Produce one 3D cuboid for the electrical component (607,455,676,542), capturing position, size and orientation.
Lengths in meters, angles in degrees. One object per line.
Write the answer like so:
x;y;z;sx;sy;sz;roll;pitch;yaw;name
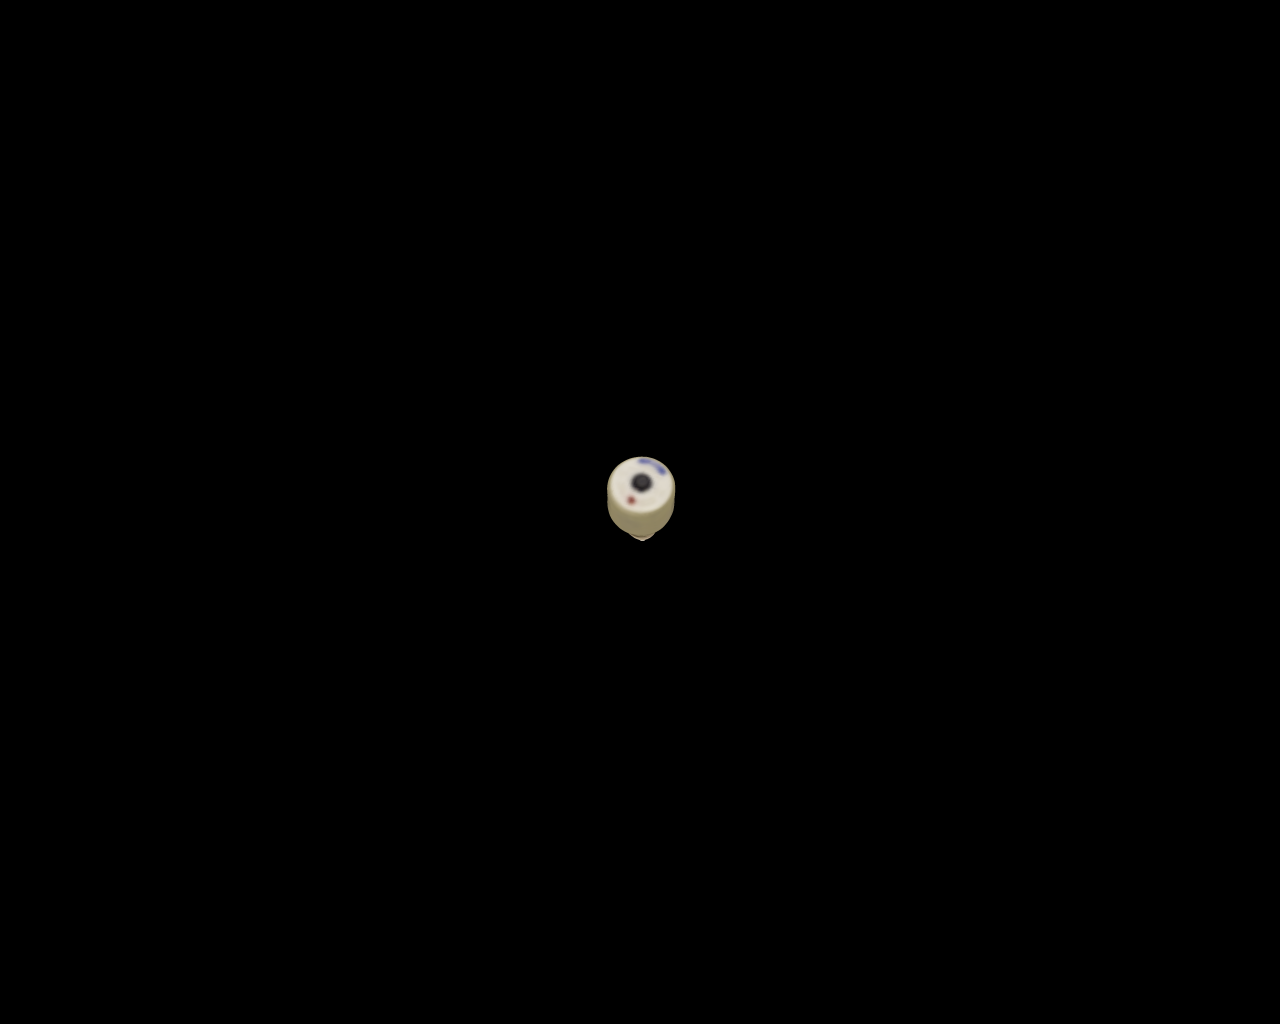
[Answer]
0.001;-0.003;0.650;0.040;0.040;0.078;0;-25;0;electrical component
